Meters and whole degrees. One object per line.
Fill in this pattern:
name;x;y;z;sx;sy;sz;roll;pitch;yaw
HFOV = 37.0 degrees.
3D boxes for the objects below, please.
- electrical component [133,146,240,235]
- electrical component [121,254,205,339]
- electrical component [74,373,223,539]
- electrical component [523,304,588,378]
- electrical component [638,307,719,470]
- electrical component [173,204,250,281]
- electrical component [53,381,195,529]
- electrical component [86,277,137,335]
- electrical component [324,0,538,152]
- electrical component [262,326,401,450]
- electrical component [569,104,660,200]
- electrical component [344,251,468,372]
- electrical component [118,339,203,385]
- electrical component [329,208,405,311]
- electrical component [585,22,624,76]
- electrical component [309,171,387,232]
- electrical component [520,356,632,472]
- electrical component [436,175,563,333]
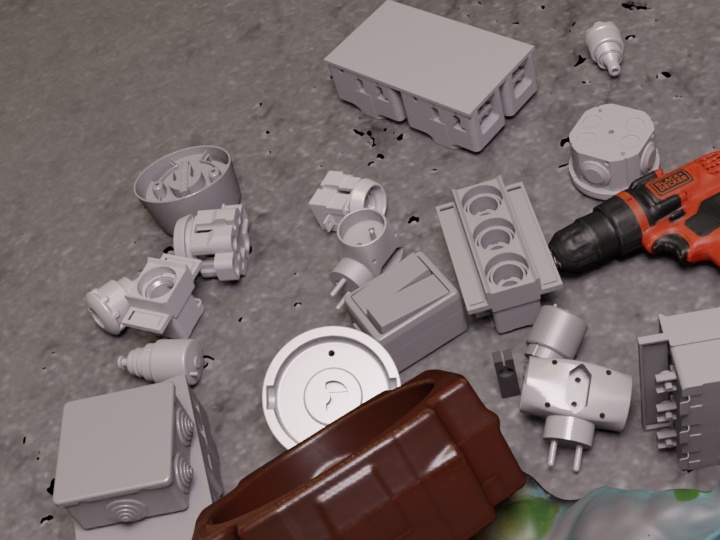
electrical component;-0.169;-0.082;1.059;0.099;0.064;0.099;-9;49;10
electrical component;-0.173;0.028;0.967;0.042;0.063;0.081;10;54;25
electrical component;-0.160;0.185;0.832;0.105;0.060;0.186;-21;48;-1
electrical component;0.150;0.064;0.853;0.040;0.040;0.078;20;77;30
electrical component;0.239;0.086;0.752;0.079;0.121;0.063;-11;51;8
electrical component;-0.139;-0.025;1.007;0.057;0.058;0.078;-4;50;10
electrical component;-0.174;0.139;0.800;0.100;0.048;0.099;-12;48;6
electrical component;-0.219;0.027;0.997;0.062;0.048;0.048;-38;50;-25
electrical component;0.072;-0.195;1.083;0.186;0.060;0.105;27;63;34
electrical component;-0.019;0.104;0.851;0.108;0.060;0.108;-2;71;5
electrical component;0.227;-0.106;0.966;0.080;0.051;0.080;-9;49;10
electrical component;0.032;0.037;0.898;0.096;0.061;0.061;-31;49;-10
electrical component;-0.174;0.081;0.939;0.078;0.040;0.040;-2;51;16
electrical component;0.000;0.000;0.929;0.043;0.077;0.079;22;61;31
electrical component;0.245;-0.217;1.065;0.035;0.035;0.061;-13;51;7
electrical component;-0.009;-0.063;1.007;0.055;0.048;0.066;8;54;33
electrical component;0.158;0.110;0.806;0.077;0.043;0.079;10;74;7
electrical component;0.118;-0.012;0.912;0.079;0.063;0.121;-16;48;4
